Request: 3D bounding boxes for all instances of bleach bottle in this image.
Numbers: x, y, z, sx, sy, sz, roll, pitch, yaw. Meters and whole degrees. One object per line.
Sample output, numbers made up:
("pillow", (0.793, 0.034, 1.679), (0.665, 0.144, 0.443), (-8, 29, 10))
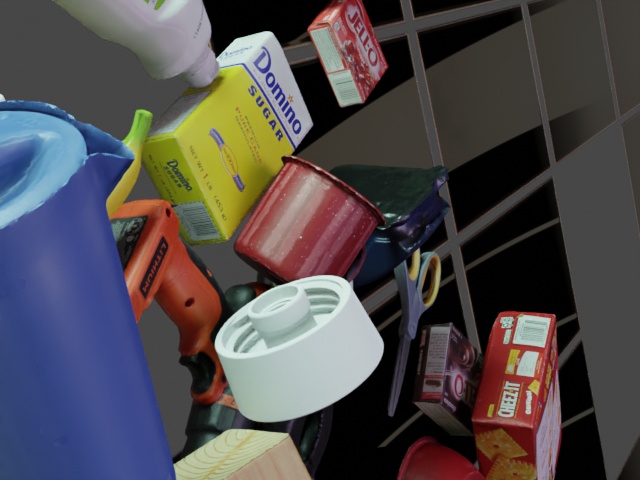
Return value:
("bleach bottle", (-0.144, -0.181, 0.702), (0.250, 0.068, 0.102), (49, 46, -47))

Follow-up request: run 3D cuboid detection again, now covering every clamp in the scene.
("clamp", (-0.031, 0.175, 0.782), (0.164, 0.036, 0.210), (15, 88, -69))

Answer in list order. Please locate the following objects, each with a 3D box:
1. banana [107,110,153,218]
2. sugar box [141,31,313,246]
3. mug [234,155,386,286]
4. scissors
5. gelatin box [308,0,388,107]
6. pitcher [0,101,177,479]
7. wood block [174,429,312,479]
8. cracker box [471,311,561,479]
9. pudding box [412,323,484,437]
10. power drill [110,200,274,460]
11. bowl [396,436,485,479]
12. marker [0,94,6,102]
("banana", (-0.176, -0.017, 0.619), (0.197, 0.037, 0.069), (-29, 120, -40))
("sugar box", (-0.068, -0.082, 0.825), (0.176, 0.048, 0.093), (-56, 131, -46))
("mug", (-0.005, 0.001, 0.805), (0.081, 0.093, 0.117), (-57, 140, -8))
("scissors", (0.083, 0.072, 1.078), (0.096, 0.016, 0.201), (61, 37, -30))
("gelatin box", (0.028, -0.184, 1.019), (0.089, 0.030, 0.073), (65, 35, -28))
("pitcher", (-0.162, 0.064, 0.547), (0.144, 0.149, 0.243), (-55, 144, -46))
("wood block", (-0.028, 0.233, 0.676), (0.090, 0.090, 0.206), (-29, 98, -31))
("cracker box", (0.221, 0.210, 1.180), (0.164, 0.072, 0.213), (-66, 153, -44))
("pudding box", (0.139, 0.150, 1.133), (0.113, 0.039, 0.090), (42, 50, -49))
("power drill", (-0.097, 0.076, 0.739), (0.187, 0.057, 0.184), (53, 42, -44))
("bowl", (0.133, 0.281, 1.084), (0.161, 0.055, 0.162), (16, 71, -58))
("marker", (-0.176, -0.033, 0.661), (0.020, 0.020, 0.121), (-57, 132, -47))
